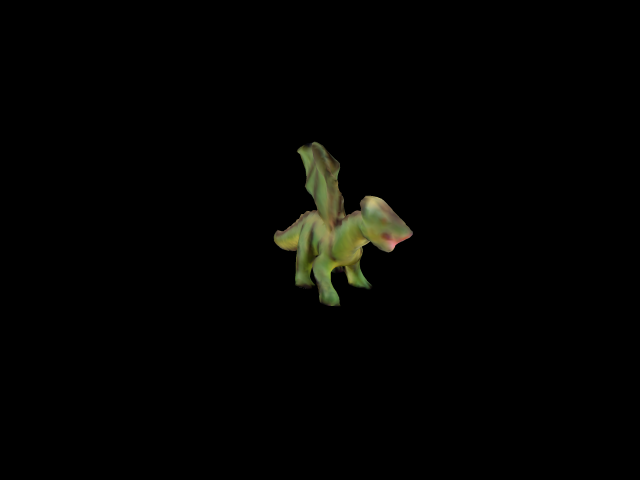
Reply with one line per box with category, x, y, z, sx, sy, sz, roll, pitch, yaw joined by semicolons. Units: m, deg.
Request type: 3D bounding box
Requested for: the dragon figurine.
dragon figurine;0.003;-0.043;0.850;0.123;0.239;0.414;-11;23;-29
